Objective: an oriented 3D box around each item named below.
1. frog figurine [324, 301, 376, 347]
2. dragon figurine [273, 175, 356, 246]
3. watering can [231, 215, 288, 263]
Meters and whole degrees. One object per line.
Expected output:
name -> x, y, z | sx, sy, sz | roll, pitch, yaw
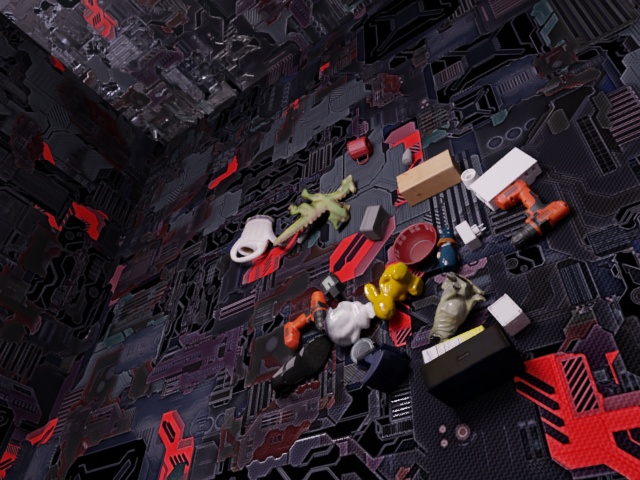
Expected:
frog figurine -> 0.099, 0.259, 1.614 | 0.158, 0.122, 0.139 | -17, 77, 23
dragon figurine -> 0.006, -0.104, 2.068 | 0.244, 0.120, 0.416 | 16, 63, 42
watering can -> -0.252, -0.011, 2.240 | 0.345, 0.102, 0.230 | -17, 45, 34
